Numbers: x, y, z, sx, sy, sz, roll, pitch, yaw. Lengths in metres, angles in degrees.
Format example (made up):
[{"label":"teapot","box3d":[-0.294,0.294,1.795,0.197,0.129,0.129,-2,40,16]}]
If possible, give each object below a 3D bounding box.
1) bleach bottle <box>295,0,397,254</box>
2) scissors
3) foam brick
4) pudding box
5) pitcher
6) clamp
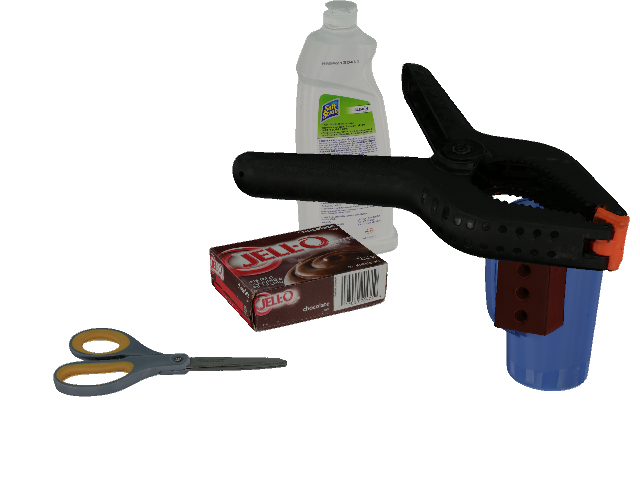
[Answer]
[{"label":"bleach bottle","box3d":[0.027,-0.106,1.032,0.102,0.251,0.068,-8,30,-15]},{"label":"scissors","box3d":[-0.140,0.101,0.961,0.201,0.016,0.096,-8,33,-18]},{"label":"foam brick","box3d":[0.197,0.044,0.997,0.053,0.078,0.051,8,15,30]},{"label":"pudding box","box3d":[-0.018,0.026,0.819,0.113,0.039,0.090,-10,25,-24]},{"label":"pitcher","box3d":[0.294,0.072,1.395,0.149,0.243,0.144,5,21,14]},{"label":"clamp","box3d":[0.066,-0.033,0.586,0.164,0.036,0.210,-29,44,-31]}]
